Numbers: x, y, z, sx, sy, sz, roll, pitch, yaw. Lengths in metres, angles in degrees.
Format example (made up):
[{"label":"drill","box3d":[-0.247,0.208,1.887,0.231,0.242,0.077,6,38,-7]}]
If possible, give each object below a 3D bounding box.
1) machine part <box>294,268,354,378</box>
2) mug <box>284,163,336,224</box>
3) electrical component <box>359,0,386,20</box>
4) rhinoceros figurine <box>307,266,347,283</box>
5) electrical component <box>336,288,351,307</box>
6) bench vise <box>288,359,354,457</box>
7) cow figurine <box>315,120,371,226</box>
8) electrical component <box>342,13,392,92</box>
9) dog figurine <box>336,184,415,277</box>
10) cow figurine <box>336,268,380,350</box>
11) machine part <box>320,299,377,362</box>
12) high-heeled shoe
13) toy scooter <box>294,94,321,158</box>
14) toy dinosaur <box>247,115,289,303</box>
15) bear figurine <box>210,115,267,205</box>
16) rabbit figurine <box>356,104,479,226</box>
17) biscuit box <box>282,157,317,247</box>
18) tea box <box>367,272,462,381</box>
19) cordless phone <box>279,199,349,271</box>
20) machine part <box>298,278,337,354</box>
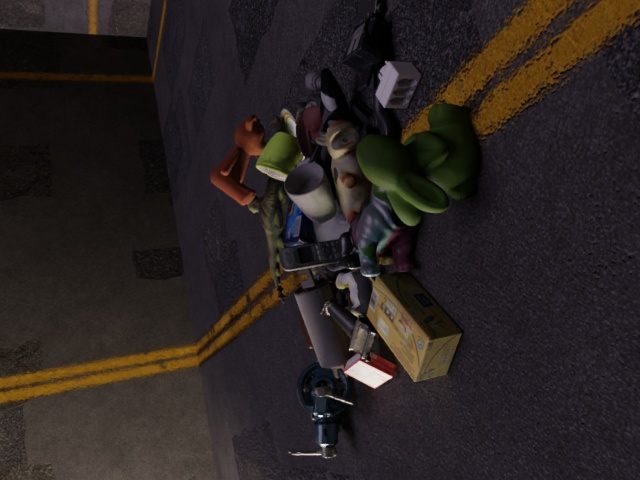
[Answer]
[{"label":"machine part","box3d":[0.010,0.172,1.107,0.079,0.079,0.243,-4,106,65]},{"label":"mug","box3d":[-0.016,-0.088,1.030,0.110,0.081,0.107,56,177,46]},{"label":"electrical component","box3d":[0.095,-0.415,0.959,0.063,0.021,0.093,45,134,53]},{"label":"rhinoceros figurine","box3d":[0.004,0.041,1.211,0.190,0.073,0.112,26,126,61]},{"label":"electrical component","box3d":[0.056,0.127,1.137,0.078,0.045,0.102,64,149,34]},{"label":"bench vise","box3d":[0.006,0.361,1.172,0.240,0.129,0.223,84,-165,-71]},{"label":"cow figurine","box3d":[0.055,-0.135,0.993,0.127,0.085,0.194,-119,11,-47]},{"label":"electrical component","box3d":[0.076,-0.324,0.942,0.075,0.048,0.119,1,70,67]},{"label":"dog figurine","box3d":[0.103,-0.054,0.931,0.192,0.108,0.219,-161,72,-66]},{"label":"cow figurine","box3d":[0.093,0.134,1.040,0.098,0.068,0.167,-19,80,54]},{"label":"machine part","box3d":[0.055,0.160,1.006,0.139,0.039,0.084,36,131,44]},{"label":"high-heeled shoe","box3d":[-0.006,-0.203,1.075,0.086,0.145,0.248,-47,-56,-67]},{"label":"toy scooter","box3d":[-0.010,-0.239,1.166,0.184,0.075,0.135,-170,76,-68]},{"label":"toy dinosaur","box3d":[-0.107,-0.079,1.377,0.199,0.105,0.470,34,127,58]},{"label":"bear figurine","box3d":[-0.177,-0.198,1.320,0.196,0.132,0.120,-53,4,1]},{"label":"rabbit figurine","box3d":[0.131,-0.102,0.773,0.121,0.170,0.159,144,118,-63]},{"label":"biscuit box","box3d":[-0.027,-0.076,1.163,0.059,0.062,0.202,-19,56,47]},{"label":"tea box","box3d":[0.153,0.140,0.903,0.170,0.068,0.098,53,142,47]},{"label":"cordless phone","box3d":[-0.002,-0.004,1.070,0.088,0.184,0.146,122,136,-60]},{"label":"machine part","box3d":[0.001,0.178,1.259,0.179,0.056,0.179,175,90,-67]}]
